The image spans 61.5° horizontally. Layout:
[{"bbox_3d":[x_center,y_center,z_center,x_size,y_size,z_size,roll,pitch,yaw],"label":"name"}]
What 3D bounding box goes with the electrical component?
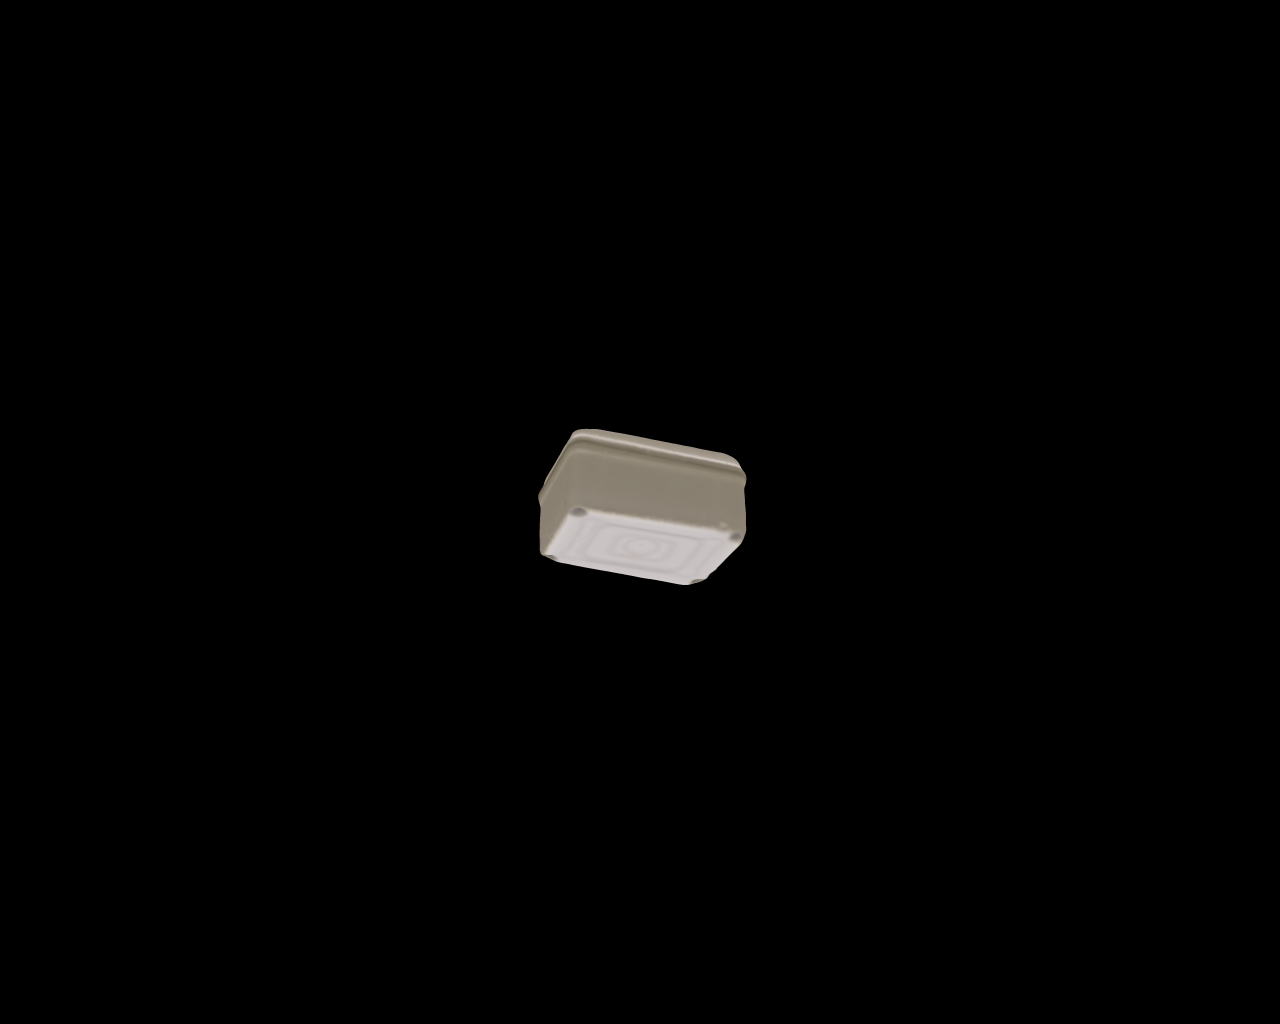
[{"bbox_3d":[0.001,-0.003,0.650,0.113,0.057,0.078,11,-32,-18],"label":"electrical component"}]
